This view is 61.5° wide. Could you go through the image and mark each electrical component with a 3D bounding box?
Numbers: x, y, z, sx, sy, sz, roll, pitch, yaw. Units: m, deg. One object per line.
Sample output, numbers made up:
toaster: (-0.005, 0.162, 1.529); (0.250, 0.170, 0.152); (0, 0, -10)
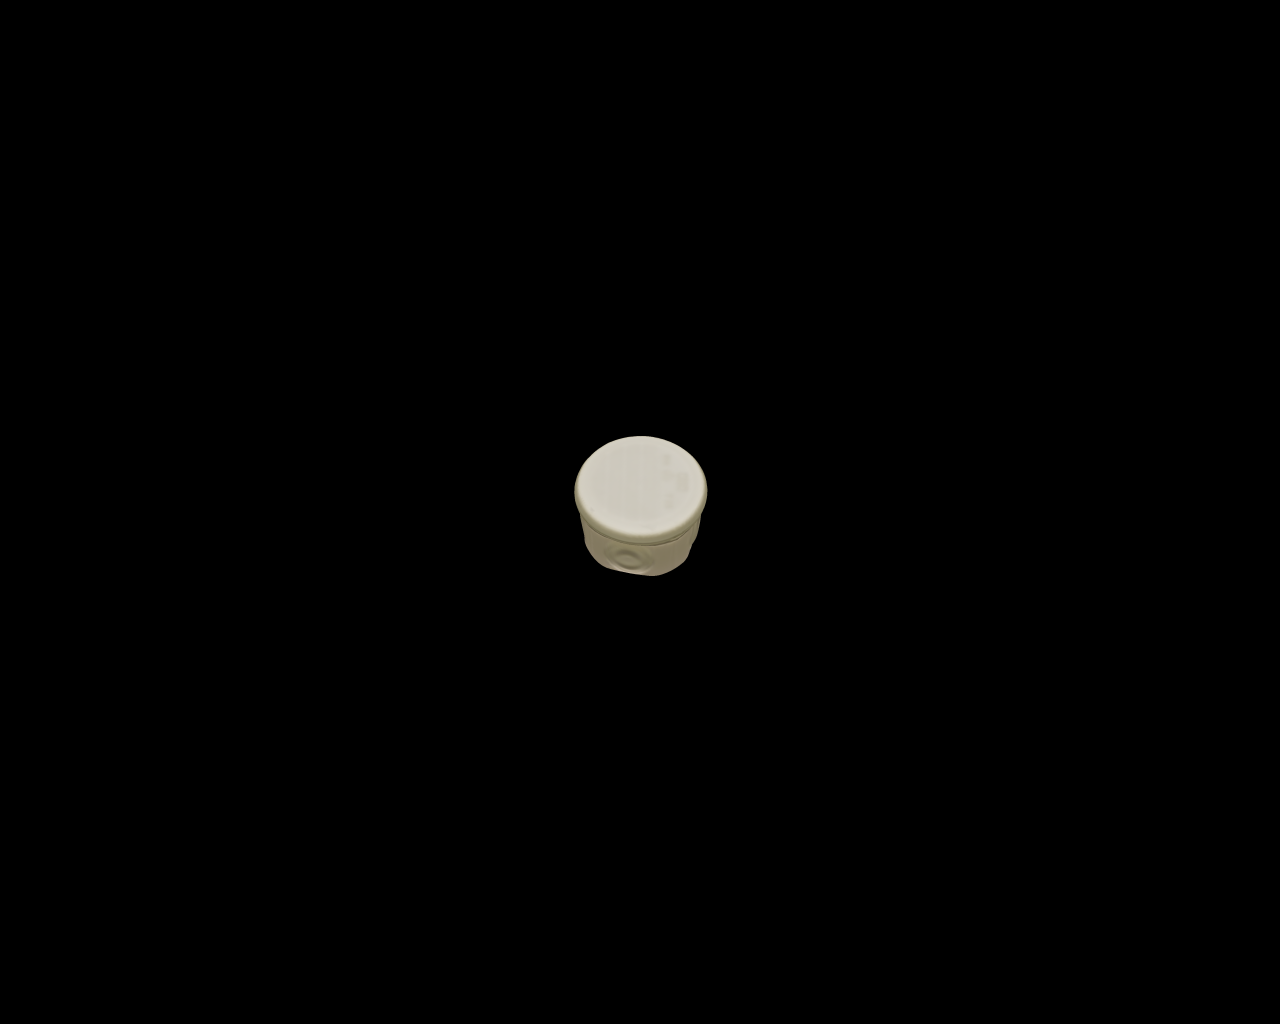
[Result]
electrical component: (0.001, -0.003, 0.650); (0.080, 0.080, 0.050); (0, -37, 0)
